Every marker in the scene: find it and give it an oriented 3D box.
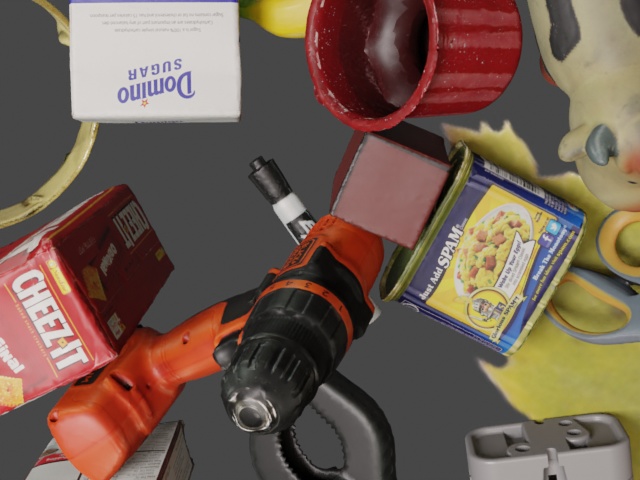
[{"bbox_3d":[-0.004,0.001,0.645,0.020,0.020,0.121,-34,99,9],"label":"marker"}]

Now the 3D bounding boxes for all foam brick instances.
[{"bbox_3d":[0.039,-0.037,0.604,0.053,0.078,0.051,22,107,-3],"label":"foam brick"}]

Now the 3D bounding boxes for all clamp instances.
[{"bbox_3d":[0.007,0.164,0.662,0.165,0.036,0.210,-32,88,24],"label":"clamp"}]

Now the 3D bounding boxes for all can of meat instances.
[{"bbox_3d":[0.095,0.007,0.622,0.084,0.057,0.102,27,103,-5],"label":"can of meat"}]

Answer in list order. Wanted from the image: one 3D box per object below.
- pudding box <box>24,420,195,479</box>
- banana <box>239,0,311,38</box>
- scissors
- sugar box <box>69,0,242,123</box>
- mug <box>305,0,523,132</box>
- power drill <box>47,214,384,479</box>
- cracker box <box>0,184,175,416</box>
[{"bbox_3d":[-0.129,0.151,0.636,0.090,0.113,0.039,-7,106,5],"label":"pudding box"},{"bbox_3d":[0.030,-0.177,0.595,0.198,0.037,0.069,-43,97,11],"label":"banana"},{"bbox_3d":[0.206,0.037,0.576,0.016,0.202,0.096,35,79,-41],"label":"scissors"},{"bbox_3d":[-0.090,-0.153,0.585,0.093,0.048,0.176,0,94,-3],"label":"sugar box"},{"bbox_3d":[0.045,-0.101,0.573,0.117,0.081,0.093,-33,72,45],"label":"mug"},{"bbox_3d":[-0.058,0.068,0.579,0.188,0.184,0.057,-27,103,27],"label":"power drill"},{"bbox_3d":[-0.201,0.054,0.593,0.214,0.164,0.072,-26,102,8],"label":"cracker box"}]
